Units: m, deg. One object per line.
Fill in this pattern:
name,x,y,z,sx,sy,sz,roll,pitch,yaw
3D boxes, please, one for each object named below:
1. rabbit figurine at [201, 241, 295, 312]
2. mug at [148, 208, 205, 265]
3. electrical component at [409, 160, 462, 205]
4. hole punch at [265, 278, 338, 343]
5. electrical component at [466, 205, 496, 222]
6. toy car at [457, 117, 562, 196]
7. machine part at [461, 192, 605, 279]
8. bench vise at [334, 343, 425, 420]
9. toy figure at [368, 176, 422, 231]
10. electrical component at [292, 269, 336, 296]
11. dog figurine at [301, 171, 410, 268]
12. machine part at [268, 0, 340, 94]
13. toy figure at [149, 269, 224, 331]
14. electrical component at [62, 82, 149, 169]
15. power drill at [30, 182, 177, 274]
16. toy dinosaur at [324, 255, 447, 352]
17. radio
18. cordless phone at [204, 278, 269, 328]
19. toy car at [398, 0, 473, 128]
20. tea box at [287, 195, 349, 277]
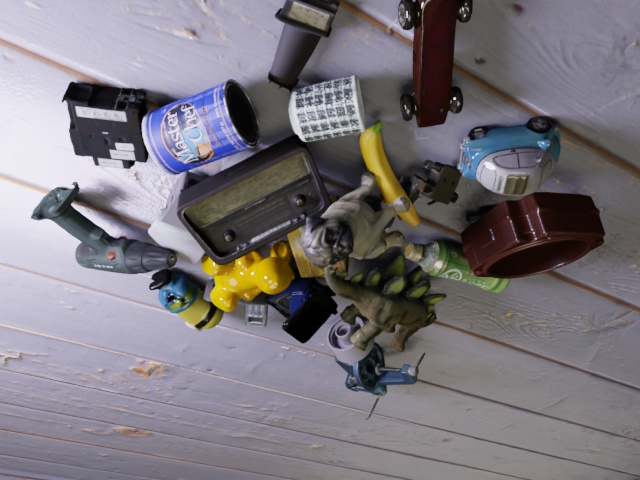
rabbit figurine,-0.115,0.068,1.026,0.173,0.121,0.162,0,-168,44
mug,-0.267,-0.009,1.012,0.107,0.081,0.109,33,143,-19
electrical component,0.195,-0.093,0.911,0.102,0.045,0.078,5,107,-38
hole punch,-0.037,0.131,1.094,0.116,0.092,0.142,-44,141,-4
electrical component,0.323,-0.037,1.009,0.094,0.021,0.063,-7,140,8
toy car,0.304,-0.122,0.847,0.162,0.103,0.109,-3,139,1
machine part,0.374,-0.001,0.952,0.201,0.087,0.201,0,155,-23
bench vise,0.154,0.345,1.375,0.241,0.129,0.223,-9,123,40
toy figure,0.119,-0.052,0.965,0.064,0.058,0.154,21,135,-37
electrical component,-0.027,0.096,1.150,0.119,0.048,0.074,-7,140,7
dog figurine,0.036,0.002,0.863,0.121,0.190,0.172,32,142,30
machine part,-0.031,-0.266,0.727,0.084,0.039,0.138,7,138,-20
toy figure,-0.286,0.132,1.166,0.089,0.082,0.180,-9,135,32
electrical component,-0.322,-0.170,0.827,0.115,0.058,0.134,8,140,-6
power drill,-0.396,-0.012,0.975,0.232,0.086,0.207,-4,145,35
toy dinosaur,0.133,0.125,1.099,0.471,0.105,0.198,17,118,-48
radio,-0.104,-0.062,0.877,0.230,0.073,0.131,-26,121,4
cordless phone,-0.177,0.140,1.180,0.147,0.089,0.184,4,144,-5
toy car,0.154,-0.246,0.736,0.089,0.053,0.201,-12,136,-2
tea box,-0.002,-0.003,1.011,0.098,0.068,0.169,0,142,10
